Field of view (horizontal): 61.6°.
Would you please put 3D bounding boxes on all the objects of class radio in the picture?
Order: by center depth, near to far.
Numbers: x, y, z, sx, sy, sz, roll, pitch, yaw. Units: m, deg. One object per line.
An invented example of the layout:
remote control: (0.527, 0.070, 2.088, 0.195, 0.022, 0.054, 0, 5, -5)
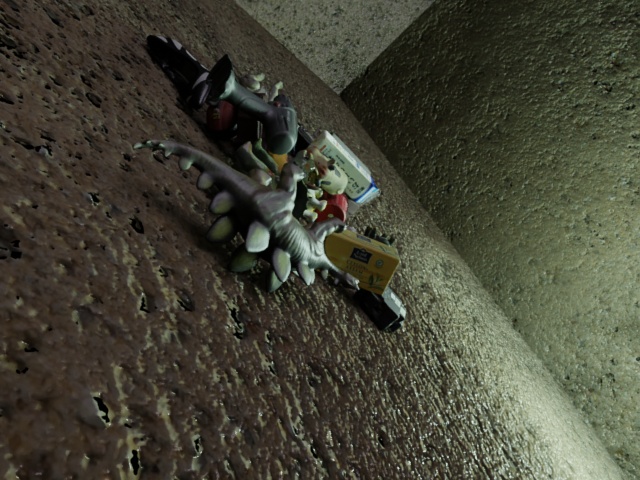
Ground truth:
radio: (-0.054, -0.304, 1.740, 0.229, 0.073, 0.131, 49, 17, 1)

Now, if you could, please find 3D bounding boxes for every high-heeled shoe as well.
high-heeled shoe: (-0.337, -0.400, 1.259, 0.145, 0.086, 0.249, 27, 25, -34)

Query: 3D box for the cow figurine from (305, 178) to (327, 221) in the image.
cow figurine: (-0.046, -0.126, 1.395, 0.098, 0.068, 0.167, 32, 22, -28)

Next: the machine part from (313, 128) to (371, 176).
machine part: (0.069, -0.234, 1.597, 0.243, 0.079, 0.079, 44, 18, -17)

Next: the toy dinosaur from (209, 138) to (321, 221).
toy dinosaur: (-0.114, -0.097, 1.091, 0.192, 0.131, 0.405, 46, 24, -5)

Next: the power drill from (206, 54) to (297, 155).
power drill: (-0.132, -0.280, 1.100, 0.207, 0.086, 0.232, 37, 27, -37)

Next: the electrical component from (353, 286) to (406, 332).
electrical component: (0.146, 0.151, 1.273, 0.134, 0.058, 0.115, 49, 19, 1)

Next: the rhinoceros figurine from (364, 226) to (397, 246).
rhinoceros figurine: (0.154, 0.026, 1.496, 0.073, 0.112, 0.190, 28, 9, -11)

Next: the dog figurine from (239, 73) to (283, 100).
dog figurine: (-0.180, -0.389, 1.605, 0.172, 0.121, 0.190, 3, 57, -20)

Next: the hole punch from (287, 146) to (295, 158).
hole punch: (-0.108, -0.293, 1.448, 0.116, 0.092, 0.142, 35, -29, 22)

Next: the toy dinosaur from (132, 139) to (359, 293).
toy dinosaur: (-0.093, -0.038, 0.900, 0.471, 0.105, 0.198, 41, 48, -26)

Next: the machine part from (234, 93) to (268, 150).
machine part: (-0.158, -0.261, 1.261, 0.056, 0.179, 0.179, 5, 21, 2)

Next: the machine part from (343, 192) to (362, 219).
machine part: (0.018, -0.160, 1.587, 0.201, 0.087, 0.201, 31, 24, -40)

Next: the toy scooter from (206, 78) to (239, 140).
toy scooter: (-0.220, -0.321, 1.256, 0.184, 0.075, 0.135, -73, 161, -57)

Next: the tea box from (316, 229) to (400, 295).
tea box: (0.078, 0.042, 1.184, 0.170, 0.098, 0.068, 20, 22, -7)

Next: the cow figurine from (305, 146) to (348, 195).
cow figurine: (0.007, -0.170, 1.341, 0.127, 0.085, 0.194, 49, 8, 32)
